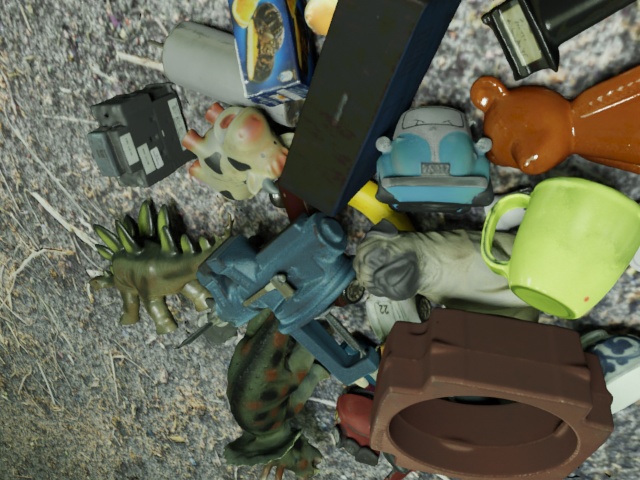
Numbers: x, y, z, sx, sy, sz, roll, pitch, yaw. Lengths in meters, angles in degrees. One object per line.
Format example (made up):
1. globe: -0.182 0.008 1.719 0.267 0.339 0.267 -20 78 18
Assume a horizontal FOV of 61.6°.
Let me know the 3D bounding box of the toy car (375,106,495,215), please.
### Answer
1. toy car: 0.113 -0.079 0.532 0.109 0.161 0.102 3 90 11

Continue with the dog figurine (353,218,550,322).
1. dog figurine: 0.138 0.048 0.573 0.191 0.121 0.172 3 137 14

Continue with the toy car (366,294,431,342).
1. toy car: 0.126 0.146 0.716 0.074 0.056 0.201 -12 112 37

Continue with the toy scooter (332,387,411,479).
1. toy scooter: 0.090 0.305 0.792 0.184 0.135 0.075 26 132 17

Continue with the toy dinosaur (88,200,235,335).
1. toy dinosaur: -0.259 0.043 0.846 0.472 0.105 0.198 -8 114 41

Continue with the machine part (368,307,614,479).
1. machine part: 0.156 0.159 0.528 0.201 0.087 0.201 9 139 5

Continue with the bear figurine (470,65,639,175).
1. bear figurine: 0.227 -0.084 0.455 0.196 0.132 0.120 0 137 25

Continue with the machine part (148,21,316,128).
1. machine part: -0.091 -0.191 0.616 0.243 0.079 0.079 23 129 16

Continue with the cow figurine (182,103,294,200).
1. cow figurine: -0.092 -0.097 0.635 0.127 0.085 0.195 34 164 -2

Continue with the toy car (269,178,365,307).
1. toy car: -0.001 -0.002 0.701 0.089 0.053 0.202 9 125 52

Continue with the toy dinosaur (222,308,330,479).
1. toy dinosaur: -0.075 0.208 0.774 0.131 0.192 0.404 16 136 24

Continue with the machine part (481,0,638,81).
1. machine part: 0.213 -0.196 0.450 0.139 0.039 0.084 -25 96 42

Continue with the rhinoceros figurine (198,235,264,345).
1. rhinoceros figurine: -0.114 0.080 0.788 0.073 0.112 0.190 35 127 4

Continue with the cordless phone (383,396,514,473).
1. cordless phone: 0.178 0.240 0.658 0.146 0.184 0.089 53 167 -6

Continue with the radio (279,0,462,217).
1. radio: 0.046 -0.144 0.524 0.073 0.131 0.229 33 132 9

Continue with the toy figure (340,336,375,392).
1. toy figure: 0.087 0.204 0.772 0.154 0.064 0.058 43 154 -6

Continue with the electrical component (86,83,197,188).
1. electrical component: -0.236 -0.135 0.706 0.058 0.134 0.114 3 119 30

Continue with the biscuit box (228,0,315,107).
1. biscuit box: -0.053 -0.238 0.522 0.059 0.063 0.202 -10 93 20

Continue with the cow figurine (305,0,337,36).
1. cow figurine: 0.020 -0.277 0.487 0.068 0.098 0.167 12 140 -8

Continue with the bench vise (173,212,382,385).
1. bench vise: -0.021 0.085 0.615 0.223 0.129 0.240 -40 98 22
